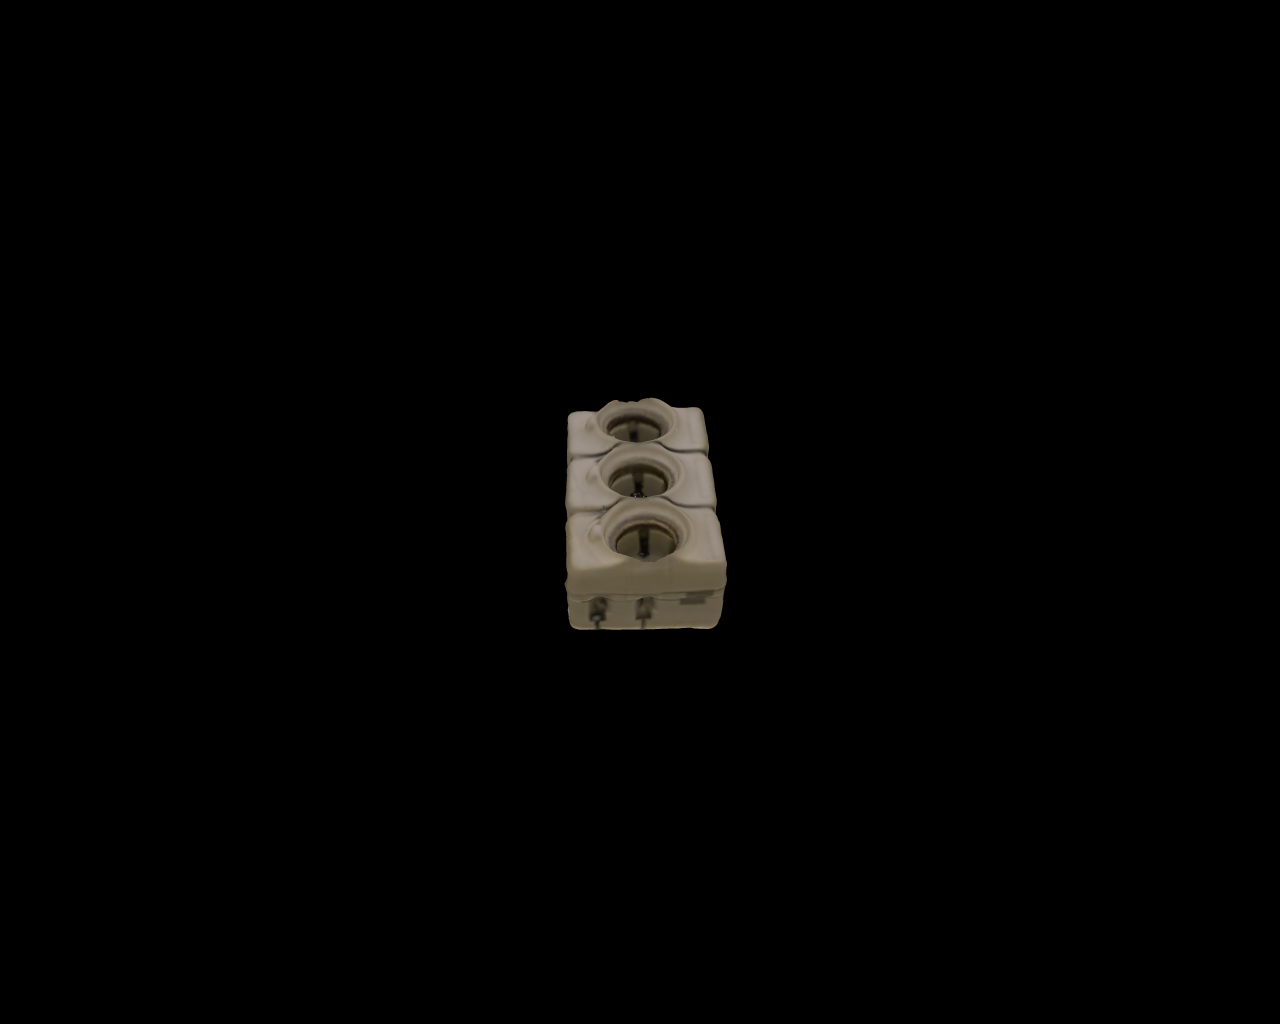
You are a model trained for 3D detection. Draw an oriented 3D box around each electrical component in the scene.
[{"bbox_3d":[0.001,-0.003,0.650,0.089,0.061,0.150,-2,40,-2],"label":"electrical component"}]
